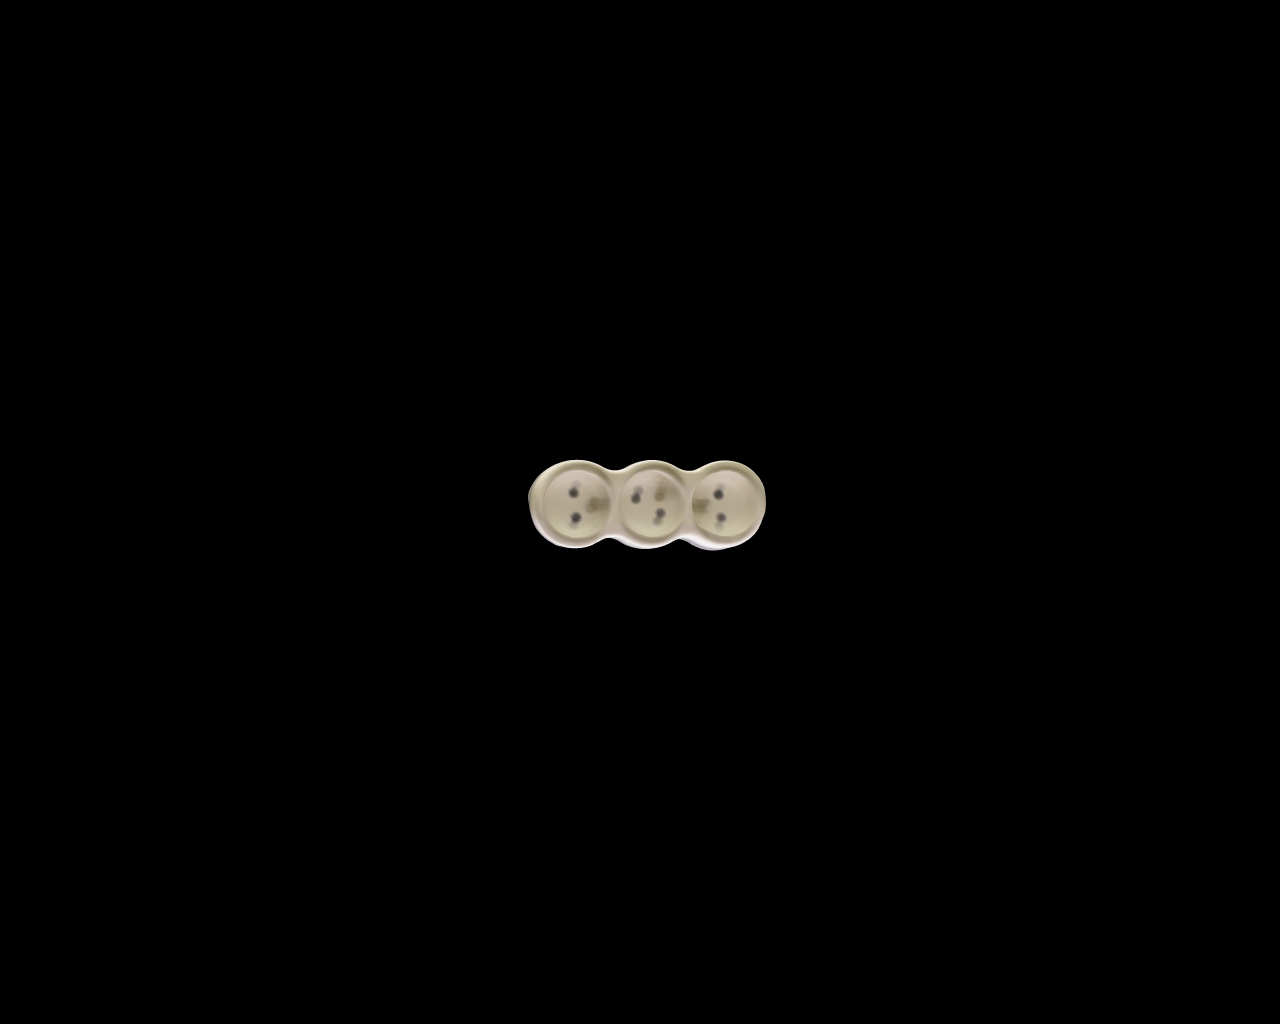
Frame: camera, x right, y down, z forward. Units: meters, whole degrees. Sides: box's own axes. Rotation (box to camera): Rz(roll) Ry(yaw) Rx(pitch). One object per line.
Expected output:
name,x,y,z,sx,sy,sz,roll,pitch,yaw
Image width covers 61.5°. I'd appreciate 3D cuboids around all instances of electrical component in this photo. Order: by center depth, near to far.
electrical component,0.001,-0.003,0.650,0.138,0.052,0.073,1,-4,-11
